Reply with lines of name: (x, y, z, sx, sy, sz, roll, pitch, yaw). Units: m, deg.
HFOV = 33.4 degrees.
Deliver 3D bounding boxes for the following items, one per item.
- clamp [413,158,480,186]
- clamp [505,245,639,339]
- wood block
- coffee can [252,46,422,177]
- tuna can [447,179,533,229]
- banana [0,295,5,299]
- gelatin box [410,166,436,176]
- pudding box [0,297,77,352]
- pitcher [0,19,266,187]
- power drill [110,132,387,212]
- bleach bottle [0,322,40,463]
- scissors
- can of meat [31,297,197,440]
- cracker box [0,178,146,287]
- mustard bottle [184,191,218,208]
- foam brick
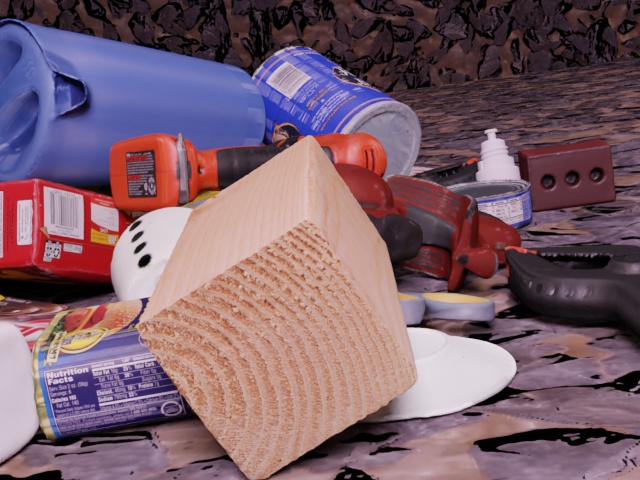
clamp: (0.105, -0.043, 1.017, 0.171, 0.039, 0.120, -23, 24, -30)
clamp: (0.193, 0.026, 0.614, 0.164, 0.036, 0.210, -12, 12, -27)
wood block: (-0.018, 0.022, 0.547, 0.091, 0.090, 0.206, -33, 13, 8)
coffee can: (0.009, -0.106, 0.981, 0.102, 0.103, 0.140, -16, 38, -35)
tuna can: (0.141, -0.029, 0.929, 0.086, 0.034, 0.086, -8, 11, 1)
banana: (-0.309, 0.060, 0.808, 0.198, 0.037, 0.069, -7, 28, 9)
gelatin box: (0.079, -0.054, 1.110, 0.089, 0.030, 0.073, -13, 11, -23)
pudding box: (-0.194, 0.069, 0.662, 0.114, 0.039, 0.089, 2, 15, 39)
pitcher: (-0.174, -0.107, 0.921, 0.242, 0.145, 0.149, -1, 41, -46)
power drill: (-0.067, -0.057, 0.850, 0.187, 0.057, 0.185, -7, 3, -32)
bleach bottle: (-0.278, 0.092, 0.553, 0.251, 0.068, 0.102, -6, 10, 21)
scissors: (0.053, 0.038, 0.692, 0.096, 0.016, 0.202, 3, 2, -3)
can of meat: (-0.103, 0.065, 0.577, 0.084, 0.057, 0.102, -10, 11, 0)
cracker box: (-0.260, 0.003, 0.864, 0.214, 0.072, 0.164, -4, -7, 25)
mustard bottle: (-0.091, -0.012, 0.946, 0.096, 0.058, 0.191, -8, 11, 10)
foam brick: (0.226, -0.059, 0.977, 0.078, 0.053, 0.051, -9, 11, 2)
